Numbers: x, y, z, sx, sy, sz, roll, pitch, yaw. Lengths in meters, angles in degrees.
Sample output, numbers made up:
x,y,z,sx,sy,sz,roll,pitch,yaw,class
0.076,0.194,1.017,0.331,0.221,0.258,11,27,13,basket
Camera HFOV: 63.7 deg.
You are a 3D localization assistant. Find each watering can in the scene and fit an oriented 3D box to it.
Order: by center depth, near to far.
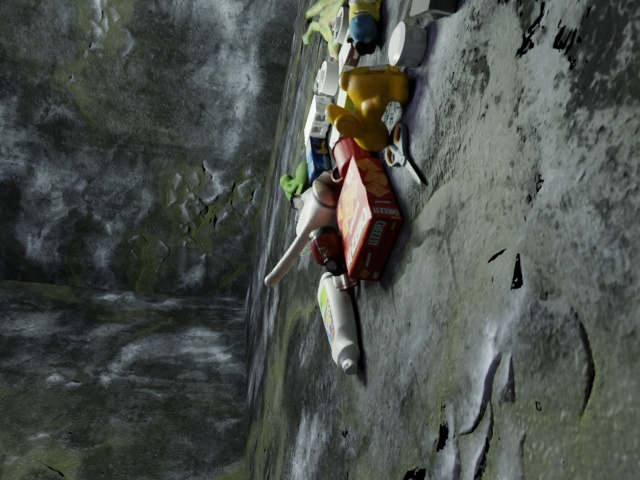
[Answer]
x,y,z,sx,sy,sz,roll,pitch,yaw,class
-0.009,-0.039,1.235,0.354,0.104,0.219,-48,-15,-51,watering can

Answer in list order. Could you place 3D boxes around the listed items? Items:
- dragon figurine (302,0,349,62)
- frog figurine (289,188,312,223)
x,y,z,sx,sy,sz,roll,pitch,yaw,class
0.051,-0.776,1.693,0.242,0.122,0.413,-8,76,59,dragon figurine
0.004,-0.074,1.461,0.161,0.124,0.135,24,122,40,frog figurine
